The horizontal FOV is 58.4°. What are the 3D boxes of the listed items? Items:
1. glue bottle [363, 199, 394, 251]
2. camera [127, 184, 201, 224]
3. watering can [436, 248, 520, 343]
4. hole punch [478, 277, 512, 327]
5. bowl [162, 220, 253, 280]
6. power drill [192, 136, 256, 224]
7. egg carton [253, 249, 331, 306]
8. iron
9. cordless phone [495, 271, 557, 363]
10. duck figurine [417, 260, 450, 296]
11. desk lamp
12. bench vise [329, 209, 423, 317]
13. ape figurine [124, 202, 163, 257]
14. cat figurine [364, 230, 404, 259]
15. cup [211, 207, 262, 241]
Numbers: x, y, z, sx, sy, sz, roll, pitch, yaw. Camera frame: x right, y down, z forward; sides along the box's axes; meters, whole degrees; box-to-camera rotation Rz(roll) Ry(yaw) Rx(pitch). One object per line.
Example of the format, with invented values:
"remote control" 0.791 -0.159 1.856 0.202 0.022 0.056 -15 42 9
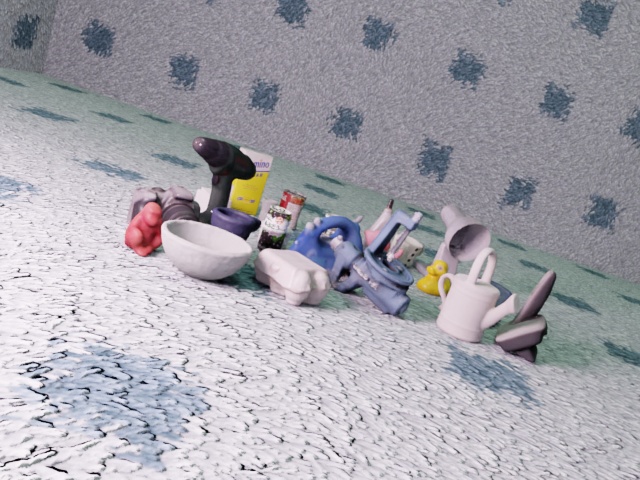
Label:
"glue bottle" 0.179 -0.036 1.641 0.078 0.173 0.037 16 13 -16
"camera" -0.305 -0.055 1.173 0.144 0.101 0.136 11 15 -32
"watering can" 0.332 0.111 1.200 0.172 0.194 0.101 23 13 15
"hole punch" 0.396 0.147 1.380 0.108 0.091 0.101 27 15 31
"bowl" -0.210 0.026 1.029 0.167 0.075 0.167 18 13 -4
"power drill" -0.241 -0.132 1.346 0.075 0.208 0.230 24 14 22
"egg carton" -0.056 0.068 1.094 0.108 0.069 0.149 5 19 -47
"iron" 0.012 0.005 1.296 0.118 0.141 0.259 28 15 33
"cordless phone" 0.449 0.152 1.218 0.094 0.185 0.148 22 13 14
"duck figurine" 0.304 0.094 1.479 0.105 0.086 0.077 8 17 -41
"desk lamp" 0.366 0.015 1.611 0.118 0.213 0.202 15 13 -20
"bench vise" 0.115 0.024 1.186 0.207 0.220 0.122 22 13 12
"ape figurine" -0.315 -0.024 1.047 0.078 0.092 0.075 6 18 -46
"cat figurine" 0.165 0.025 1.492 0.067 0.118 0.127 6 18 -45
"cup" -0.178 -0.010 1.182 0.118 0.095 0.091 5 19 -47
